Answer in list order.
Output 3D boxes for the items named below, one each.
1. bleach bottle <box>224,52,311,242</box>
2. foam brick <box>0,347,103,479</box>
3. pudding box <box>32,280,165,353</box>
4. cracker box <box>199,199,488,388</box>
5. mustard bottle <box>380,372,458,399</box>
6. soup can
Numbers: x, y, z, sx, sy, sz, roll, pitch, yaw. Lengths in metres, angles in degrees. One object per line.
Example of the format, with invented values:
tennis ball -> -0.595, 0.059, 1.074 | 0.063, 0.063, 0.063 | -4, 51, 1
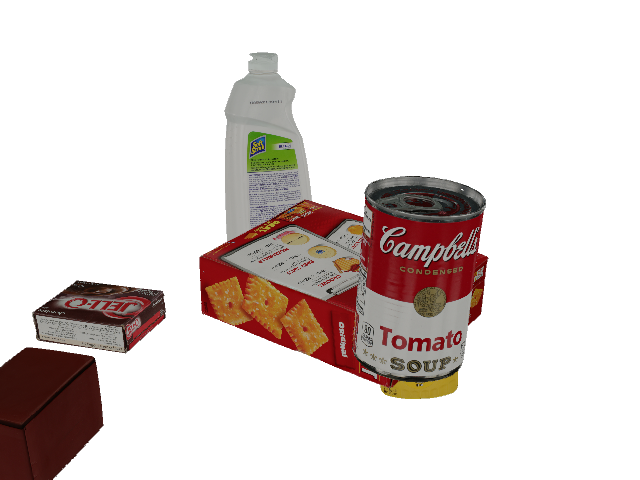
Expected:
bleach bottle -> -0.052, -0.074, 1.145 | 0.102, 0.251, 0.068 | -7, 17, -25
foam brick -> -0.177, 0.108, 0.653 | 0.053, 0.051, 0.078 | 7, 27, 21
pudding box -> -0.237, 0.081, 1.148 | 0.114, 0.039, 0.090 | 4, 21, 20
cracker box -> 0.021, 0.043, 0.985 | 0.214, 0.072, 0.163 | 19, 31, 32
mustard bottle -> 0.116, 0.095, 1.287 | 0.096, 0.192, 0.058 | -2, 22, 6
soup can -> 0.055, 0.021, 0.615 | 0.068, 0.102, 0.068 | 4, 22, -2
